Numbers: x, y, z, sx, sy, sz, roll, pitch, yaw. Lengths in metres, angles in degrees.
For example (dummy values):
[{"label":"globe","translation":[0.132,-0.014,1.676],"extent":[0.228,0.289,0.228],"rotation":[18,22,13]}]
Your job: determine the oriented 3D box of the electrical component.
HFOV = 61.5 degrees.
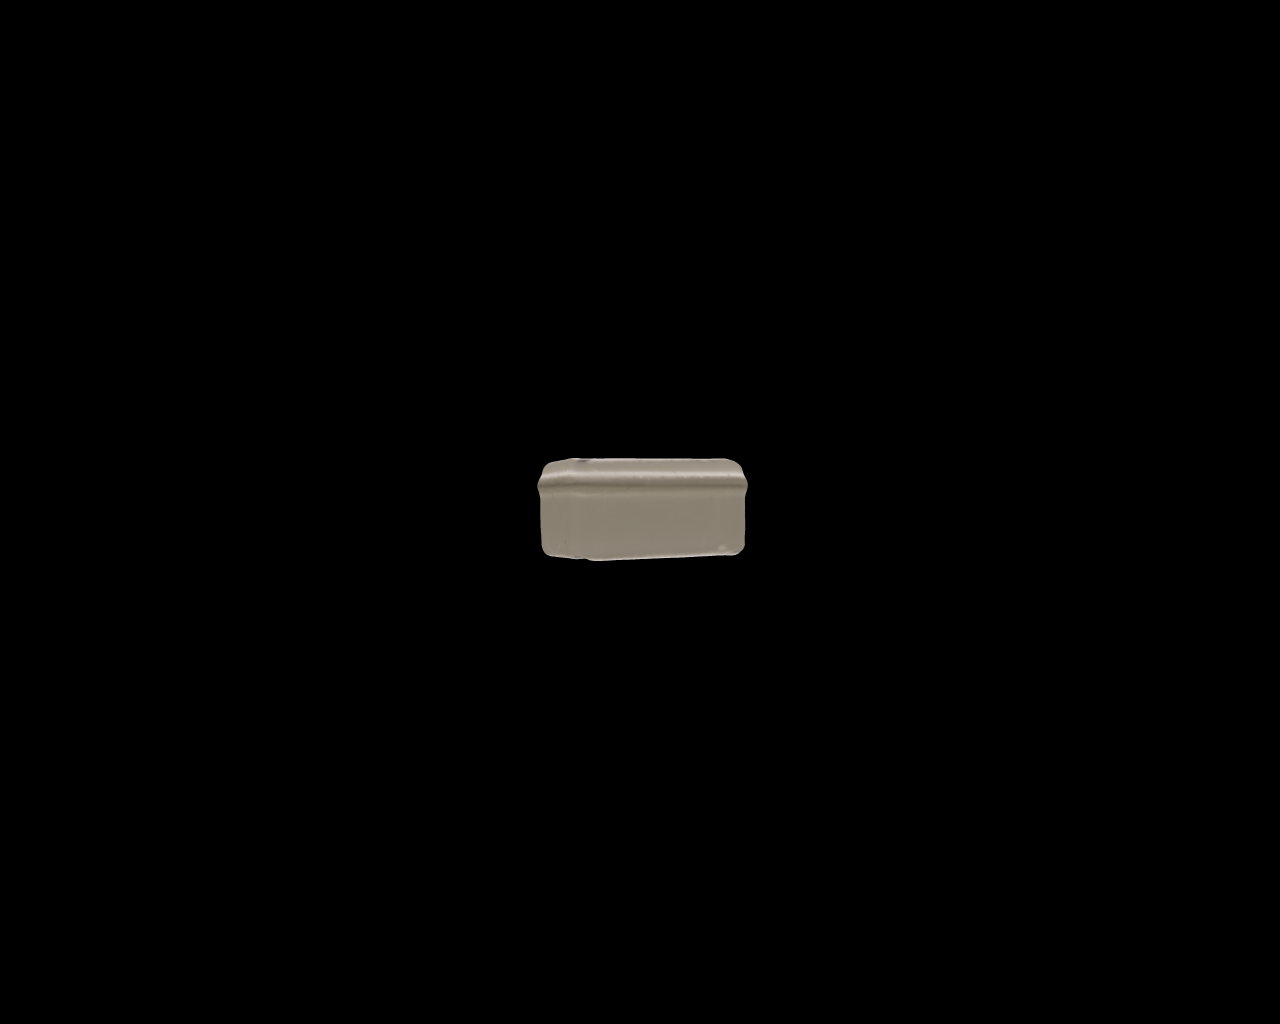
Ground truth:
[{"label":"electrical component","translation":[0.001,-0.003,0.650],"extent":[0.113,0.057,0.078],"rotation":[0,0,-21]}]
